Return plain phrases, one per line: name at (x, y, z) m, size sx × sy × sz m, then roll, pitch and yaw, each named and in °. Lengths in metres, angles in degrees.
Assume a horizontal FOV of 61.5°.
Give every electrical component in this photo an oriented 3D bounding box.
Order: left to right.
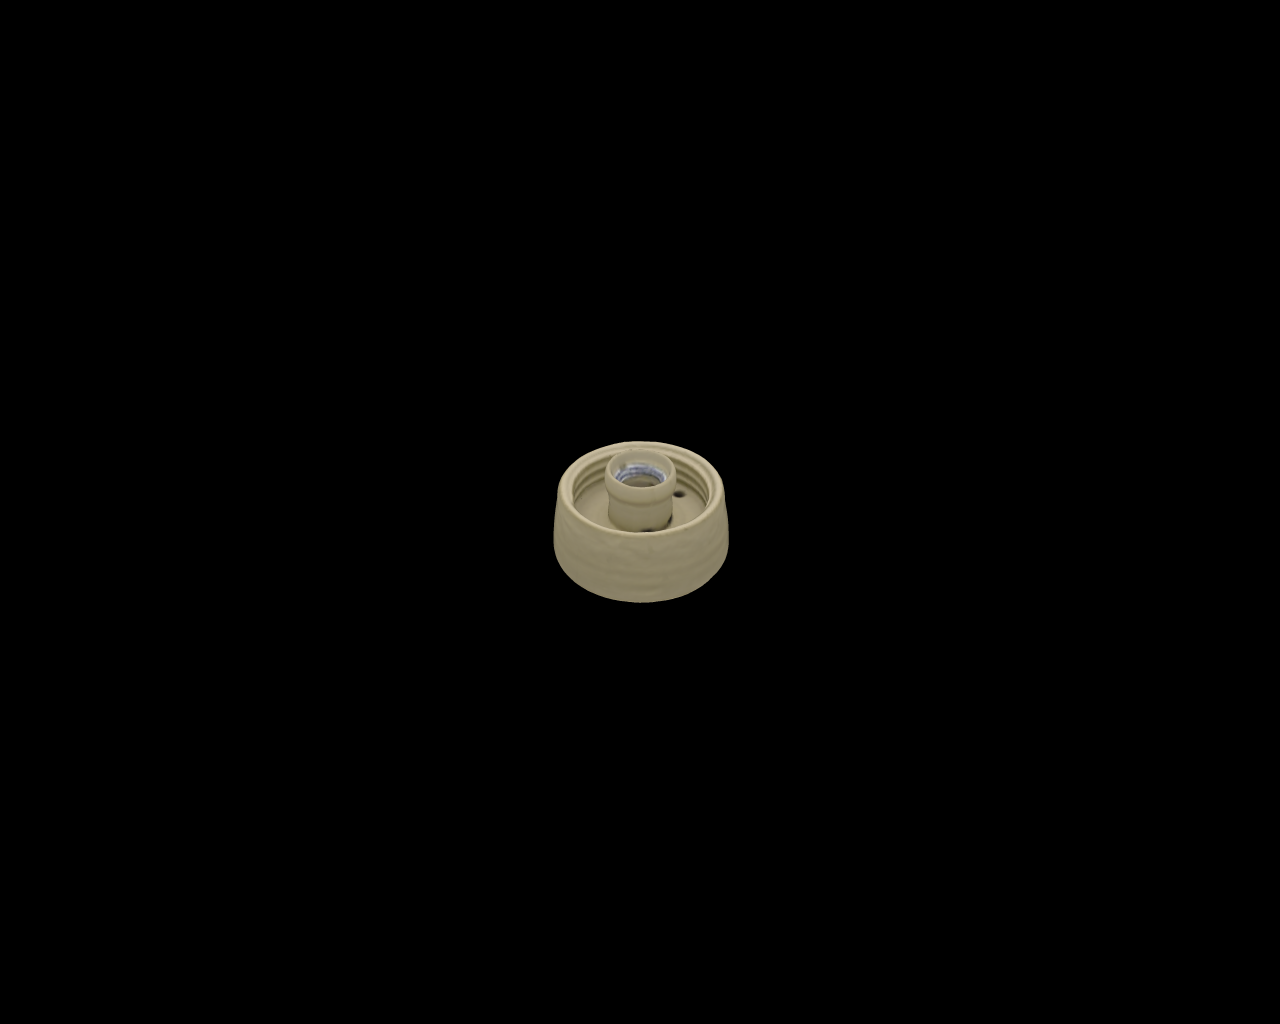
electrical component at (0.001, -0.003, 0.650) m, size 0.108 × 0.060 × 0.108 m, roll 0°, pitch 37°, yaw 0°
